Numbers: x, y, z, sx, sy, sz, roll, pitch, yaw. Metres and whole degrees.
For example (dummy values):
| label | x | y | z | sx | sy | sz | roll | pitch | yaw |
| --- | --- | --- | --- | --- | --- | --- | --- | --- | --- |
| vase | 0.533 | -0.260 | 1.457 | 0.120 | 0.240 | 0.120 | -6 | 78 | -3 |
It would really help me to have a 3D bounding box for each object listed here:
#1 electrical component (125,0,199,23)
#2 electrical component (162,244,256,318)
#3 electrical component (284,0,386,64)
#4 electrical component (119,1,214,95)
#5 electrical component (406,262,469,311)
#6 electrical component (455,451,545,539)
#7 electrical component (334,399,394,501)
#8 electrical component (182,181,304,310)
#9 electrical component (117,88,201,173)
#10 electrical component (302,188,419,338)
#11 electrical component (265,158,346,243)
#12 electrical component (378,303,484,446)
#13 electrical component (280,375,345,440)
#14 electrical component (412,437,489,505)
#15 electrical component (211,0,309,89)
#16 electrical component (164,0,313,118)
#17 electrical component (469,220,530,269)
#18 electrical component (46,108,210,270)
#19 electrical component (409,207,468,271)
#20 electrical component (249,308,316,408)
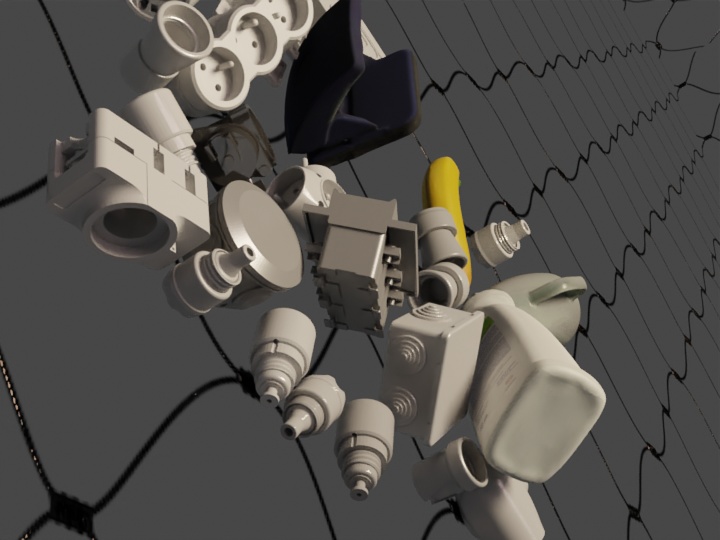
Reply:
| label | x | y | z | sx | sy | sz | roll | pitch | yaw |
| --- | --- | --- | --- | --- | --- | --- | --- | --- | --- |
| electrical component | -0.146 | -0.217 | 0.811 | 0.055 | 0.055 | 0.047 | 53 | 22 | -14 |
| electrical component | -0.091 | 0.003 | 0.663 | 0.035 | 0.061 | 0.035 | 43 | 30 | -32 |
| electrical component | -0.027 | -0.210 | 1.021 | 0.113 | 0.057 | 0.078 | 56 | 25 | -9 |
| electrical component | -0.136 | -0.149 | 0.738 | 0.044 | 0.065 | 0.044 | 21 | 55 | -34 |
| electrical component | 0.071 | 0.018 | 0.969 | 0.045 | 0.045 | 0.055 | 61 | 24 | 3 |
| electrical component | 0.114 | 0.182 | 0.870 | 0.077 | 0.044 | 0.079 | 58 | 25 | -3 |
| electrical component | 0.002 | 0.123 | 0.730 | 0.040 | 0.040 | 0.078 | 47 | 27 | -26 |
| electrical component | -0.079 | -0.015 | 0.717 | 0.080 | 0.051 | 0.080 | 43 | 30 | -32 |
| electrical component | -0.128 | -0.083 | 0.711 | 0.078 | 0.040 | 0.040 | 60 | 25 | 1 |
| electrical component | 0.000 | 0.000 | 0.776 | 0.121 | 0.079 | 0.063 | 81 | 21 | -67 |
| electrical component | -0.035 | -0.056 | 0.851 | 0.077 | 0.044 | 0.079 | 38 | 32 | -39 |
| electrical component | 0.053 | 0.076 | 0.822 | 0.100 | 0.048 | 0.099 | -21 | 122 | -65 |
| electrical component | -0.034 | 0.093 | 0.703 | 0.035 | 0.035 | 0.061 | 58 | 27 | -4 |
| electrical component | 0.068 | 0.153 | 0.813 | 0.040 | 0.046 | 0.040 | 43 | 30 | -32 |
| electrical component | -0.082 | -0.198 | 0.897 | 0.081 | 0.064 | 0.042 | 48 | 27 | -24 |
| electrical component | -0.101 | -0.168 | 0.817 | 0.052 | 0.074 | 0.138 | 54 | 55 | -27 |
| electrical component | 0.152 | -0.032 | 1.154 | 0.043 | 0.062 | 0.043 | 43 | 30 | -32 |
| electrical component | -0.137 | -0.043 | 0.640 | 0.089 | 0.050 | 0.055 | 35 | 35 | -43 |
| electrical component | 0.073 | -0.026 | 1.021 | 0.045 | 0.045 | 0.055 | 23 | 43 | -53 |
| electrical component | -0.053 | 0.059 | 0.699 | 0.040 | 0.040 | 0.078 | 48 | 27 | -24 |
